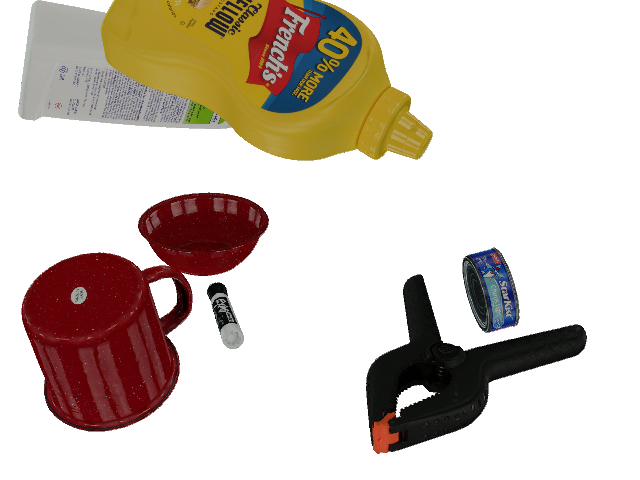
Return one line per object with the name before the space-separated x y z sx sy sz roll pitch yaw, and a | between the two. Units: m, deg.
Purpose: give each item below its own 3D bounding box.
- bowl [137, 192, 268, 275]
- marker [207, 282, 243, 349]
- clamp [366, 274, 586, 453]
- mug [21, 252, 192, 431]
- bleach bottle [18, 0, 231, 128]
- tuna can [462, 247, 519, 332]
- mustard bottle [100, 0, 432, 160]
bowl | -0.145 -0.001 1.333 0.162 0.055 0.162 1 28 -1
marker | -0.087 0.065 0.964 0.020 0.020 0.121 0 18 -13
clamp | 0.092 0.095 0.848 0.165 0.036 0.209 21 37 35
mug | -0.135 0.057 0.698 0.117 0.081 0.093 -30 47 -22
bleach bottle | -0.115 -0.129 0.881 0.250 0.068 0.103 8 -31 -16
tuna can | 0.178 0.053 1.124 0.033 0.086 0.086 -14 1 -5
mustard bottle | -0.023 -0.099 0.610 0.192 0.096 0.058 30 -26 11
